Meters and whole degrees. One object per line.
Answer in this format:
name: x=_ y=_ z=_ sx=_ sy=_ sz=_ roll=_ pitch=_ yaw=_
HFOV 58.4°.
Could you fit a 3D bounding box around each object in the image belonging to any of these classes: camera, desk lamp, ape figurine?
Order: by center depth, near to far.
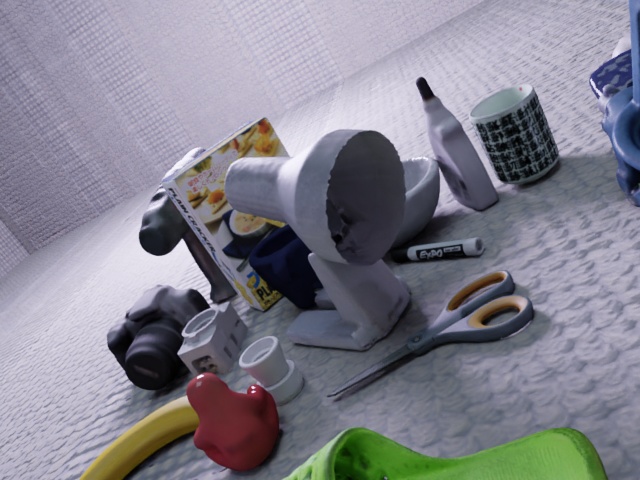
ape figurine: x=-0.083 y=0.155 z=0.511 sx=0.078 sy=0.092 sz=0.076 roll=-32 pitch=20 yaw=-1
desk lamp: x=0.005 y=0.002 z=0.567 sx=0.202 sy=0.214 sz=0.118 roll=-8 pitch=30 yaw=48
camera: x=-0.225 y=0.133 z=0.761 sx=0.143 sy=0.101 sz=0.137 roll=-26 pitch=20 yaw=15

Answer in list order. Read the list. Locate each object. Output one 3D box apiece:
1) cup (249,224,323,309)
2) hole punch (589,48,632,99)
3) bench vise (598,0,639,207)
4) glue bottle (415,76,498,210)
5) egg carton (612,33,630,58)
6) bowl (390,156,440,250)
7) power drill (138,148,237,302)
cup: x=-0.027 y=0.042 z=0.697 sx=0.091 sy=0.095 sz=0.117 roll=-28 pitch=20 yaw=9
hole punch: x=0.361 y=-0.158 z=0.613 sx=0.108 sy=0.091 sz=0.101 roll=-24 pitch=21 yaw=19
bench vise: x=0.262 y=-0.109 z=0.447 sx=0.121 sy=0.220 sz=0.207 roll=-34 pitch=20 yaw=-8
glue bottle: x=0.158 y=-0.120 z=0.696 sx=0.037 sy=0.173 sz=0.078 roll=-33 pitch=20 yaw=-3
egg carton: x=0.455 y=-0.248 z=0.726 sx=0.150 sy=0.069 sz=0.107 roll=-30 pitch=20 yaw=4
bowl: x=0.089 y=-0.035 z=0.742 sx=0.167 sy=0.075 sz=0.167 roll=-27 pitch=20 yaw=11
power drill: x=-0.184 y=-0.018 z=0.903 sx=0.075 sy=0.209 sz=0.230 roll=-22 pitch=22 yaw=25
